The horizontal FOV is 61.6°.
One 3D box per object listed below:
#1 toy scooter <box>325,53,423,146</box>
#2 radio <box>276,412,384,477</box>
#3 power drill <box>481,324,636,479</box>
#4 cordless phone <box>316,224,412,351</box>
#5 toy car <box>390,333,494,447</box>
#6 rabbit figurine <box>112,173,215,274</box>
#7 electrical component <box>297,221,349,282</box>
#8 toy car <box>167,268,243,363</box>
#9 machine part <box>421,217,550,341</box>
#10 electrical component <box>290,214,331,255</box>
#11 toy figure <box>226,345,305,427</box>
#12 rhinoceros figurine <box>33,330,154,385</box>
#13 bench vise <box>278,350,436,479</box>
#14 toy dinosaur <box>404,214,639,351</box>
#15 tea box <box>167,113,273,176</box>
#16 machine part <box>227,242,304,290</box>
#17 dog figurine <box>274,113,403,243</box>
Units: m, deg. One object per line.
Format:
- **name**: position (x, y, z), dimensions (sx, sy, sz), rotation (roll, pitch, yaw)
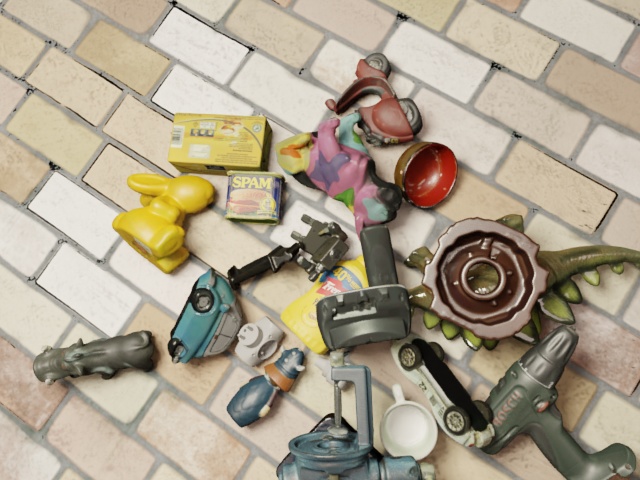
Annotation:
- **toy scooter**: position (0.089, -0.235, 0.953), dimensions (0.135, 0.075, 0.184), rotation (-27, 74, -1)
- **radio**: position (0.056, 0.385, 0.828), dimensions (0.230, 0.073, 0.131), rotation (40, 84, 10)
- **power drill**: position (0.355, 0.265, 0.791), dimensions (0.207, 0.086, 0.232), rotation (41, 108, 1)
- **cordless phone**: position (0.061, 0.071, 0.830), dimensions (0.147, 0.088, 0.184), rotation (-9, 81, 0)
- **toy car**: position (0.185, 0.225, 0.818), dimensions (0.202, 0.073, 0.056), rotation (54, 125, 35)
- **rabbit figurine**: position (-0.265, -0.049, 0.944), dimensions (0.162, 0.121, 0.173), rotation (34, 69, 20)
- **electrical component**: position (0.005, 0.019, 0.890), dimensions (0.045, 0.078, 0.102), rotation (43, 86, -11)
- **toy car**: position (-0.182, 0.135, 0.890), dimensions (0.103, 0.109, 0.161), rotation (24, 90, -13)
- **machine part**: position (0.239, 0.056, 0.790), dimensions (0.179, 0.056, 0.179), rotation (-1, 85, 12)
- **electrical component**: position (-0.002, -0.003, 0.939), dimensions (0.094, 0.021, 0.063), rotation (30, 82, 11)
- **toy figure**: position (-0.084, 0.236, 0.880), dimensions (0.154, 0.058, 0.064), rotation (-42, 84, -9)
- **rhinoceros figurine**: position (-0.369, 0.197, 0.889), dimensions (0.190, 0.112, 0.073), rotation (-9, 80, -4)
- **bench vise**: position (0.052, 0.277, 0.752), dimensions (0.224, 0.129, 0.240), rotation (-3, 85, 8)
- **toy dinosaur**: position (0.302, 0.066, 0.858), dimensions (0.472, 0.105, 0.198), rotation (-19, 82, 9)
- **tea box**: position (-0.177, -0.170, 0.968), dimensions (0.170, 0.068, 0.098), rotation (6, 79, 6)
- **machine part**: position (-0.096, 0.042, 0.910), dimensions (0.139, 0.084, 0.039), rotation (-24, 104, 20)
- **dog figurine**: position (0.036, -0.092, 0.910), dimensions (0.192, 0.108, 0.219), rotation (-18, 93, 32)
